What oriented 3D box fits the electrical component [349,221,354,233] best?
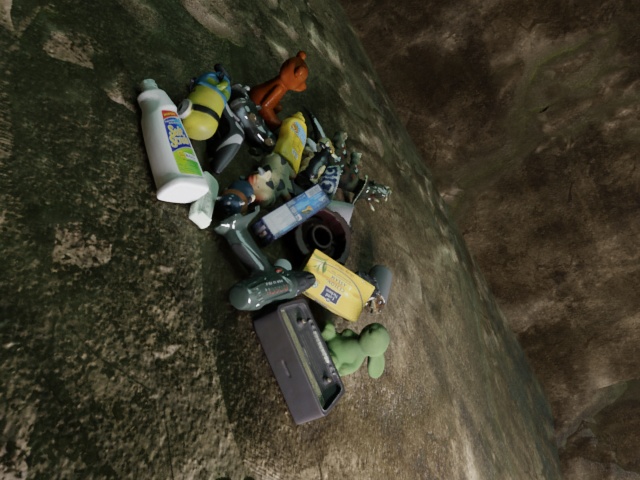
[{"bbox_3d":[0.055,-0.071,1.607,0.074,0.048,0.119,16,57,-60],"label":"electrical component"}]

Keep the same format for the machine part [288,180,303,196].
[{"bbox_3d":[-0.066,-0.137,1.451,0.138,0.039,0.084,26,36,-51],"label":"machine part"}]

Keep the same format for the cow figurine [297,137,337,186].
[{"bbox_3d":[-0.004,-0.226,1.506,0.167,0.098,0.068,-55,127,-21],"label":"cow figurine"}]

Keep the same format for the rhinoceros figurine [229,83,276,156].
[{"bbox_3d":[-0.172,-0.306,1.358,0.190,0.073,0.112,58,26,-14],"label":"rhinoceros figurine"}]

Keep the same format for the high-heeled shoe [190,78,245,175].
[{"bbox_3d":[-0.243,-0.257,1.175,0.145,0.086,0.249,37,34,-28],"label":"high-heeled shoe"}]

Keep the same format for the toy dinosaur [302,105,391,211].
[{"bbox_3d":[0.058,-0.235,1.710,0.404,0.131,0.192,37,34,-35],"label":"toy dinosaur"}]

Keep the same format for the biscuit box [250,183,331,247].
[{"bbox_3d":[-0.064,-0.061,1.243,0.203,0.063,0.059,-35,91,-39],"label":"biscuit box"}]

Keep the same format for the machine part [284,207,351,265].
[{"bbox_3d":[-0.003,-0.004,1.340,0.179,0.056,0.179,13,65,-31],"label":"machine part"}]

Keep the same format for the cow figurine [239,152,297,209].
[{"bbox_3d":[-0.124,-0.142,1.282,0.127,0.086,0.195,56,27,-31],"label":"cow figurine"}]

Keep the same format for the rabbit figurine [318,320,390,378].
[{"bbox_3d":[0.087,0.250,1.210,0.159,0.170,0.121,46,31,-34],"label":"rabbit figurine"}]

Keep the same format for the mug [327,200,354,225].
[{"bbox_3d":[0.032,-0.064,1.510,0.107,0.109,0.081,20,22,3],"label":"mug"}]

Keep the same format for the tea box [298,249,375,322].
[{"bbox_3d":[0.028,0.106,1.240,0.169,0.068,0.098,32,76,-10],"label":"tea box"}]

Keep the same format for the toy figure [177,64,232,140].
[{"bbox_3d":[-0.235,-0.289,1.125,0.082,0.089,0.180,102,9,-55],"label":"toy figure"}]

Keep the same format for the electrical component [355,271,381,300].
[{"bbox_3d":[0.079,0.130,1.381,0.134,0.115,0.058,25,43,-57],"label":"electrical component"}]

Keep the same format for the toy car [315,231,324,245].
[{"bbox_3d":[0.001,-0.008,1.436,0.089,0.053,0.202,-23,87,-86],"label":"toy car"}]

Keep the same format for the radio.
[{"bbox_3d":[-0.039,0.237,1.088,0.131,0.073,0.229,-12,78,-65],"label":"radio"}]

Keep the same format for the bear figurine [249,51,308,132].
[{"bbox_3d":[-0.095,-0.411,1.468,0.131,0.196,0.120,43,28,-40],"label":"bear figurine"}]

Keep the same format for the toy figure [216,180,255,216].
[{"bbox_3d":[-0.176,-0.085,1.132,0.154,0.064,0.057,-75,151,-68],"label":"toy figure"}]

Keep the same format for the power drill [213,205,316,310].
[{"bbox_3d":[-0.119,0.037,1.102,0.232,0.086,0.207,-25,93,-53],"label":"power drill"}]

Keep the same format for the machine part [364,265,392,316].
[{"bbox_3d":[0.168,0.144,1.591,0.079,0.079,0.243,57,26,-15],"label":"machine part"}]
